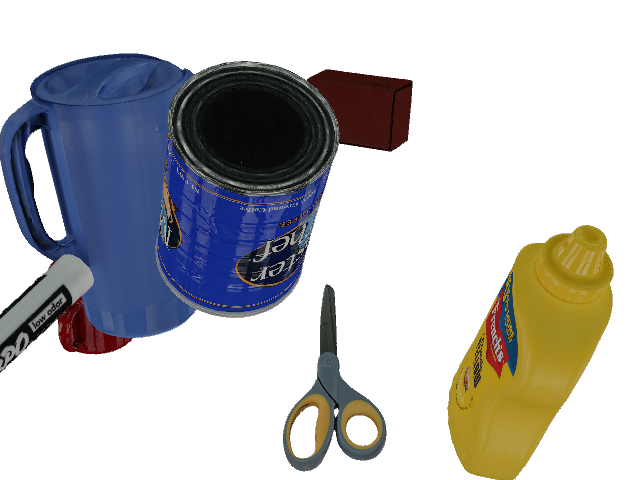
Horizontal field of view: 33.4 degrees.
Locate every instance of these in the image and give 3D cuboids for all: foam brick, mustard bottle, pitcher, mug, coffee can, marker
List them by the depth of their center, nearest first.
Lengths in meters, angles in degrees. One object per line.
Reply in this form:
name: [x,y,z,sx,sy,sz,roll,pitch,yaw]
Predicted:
marker: [-0.139,0.049,0.440,0.020,0.020,0.121,0,36,39]
mustard bottle: [0.127,0.058,0.634,0.058,0.096,0.192,13,-41,-2]
coffee can: [-0.051,-0.029,0.683,0.102,0.103,0.140,0,-34,-12]
foam brick: [0.031,-0.108,0.879,0.078,0.051,0.053,11,21,19]
pitcher: [-0.183,-0.035,0.956,0.149,0.243,0.145,-1,28,5]
mug: [-0.237,0.070,1.104,0.093,0.081,0.117,9,32,11]

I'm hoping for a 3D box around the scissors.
scissors: [0.024,0.119,0.943,0.096,0.201,0.016,8,-43,14]
